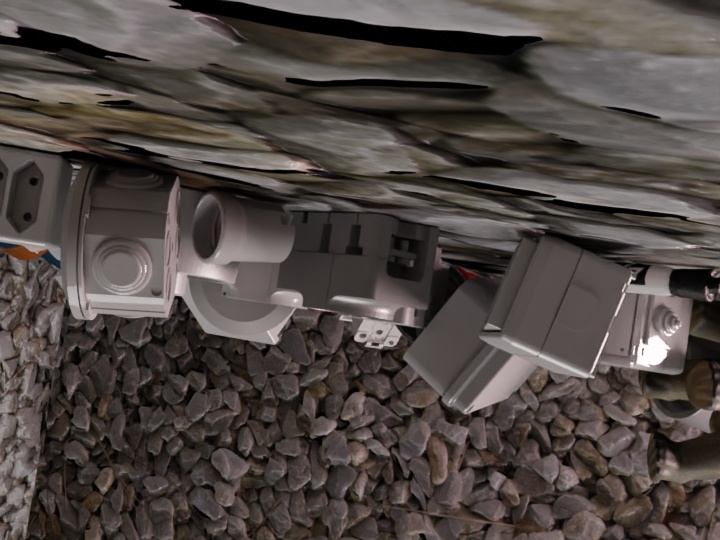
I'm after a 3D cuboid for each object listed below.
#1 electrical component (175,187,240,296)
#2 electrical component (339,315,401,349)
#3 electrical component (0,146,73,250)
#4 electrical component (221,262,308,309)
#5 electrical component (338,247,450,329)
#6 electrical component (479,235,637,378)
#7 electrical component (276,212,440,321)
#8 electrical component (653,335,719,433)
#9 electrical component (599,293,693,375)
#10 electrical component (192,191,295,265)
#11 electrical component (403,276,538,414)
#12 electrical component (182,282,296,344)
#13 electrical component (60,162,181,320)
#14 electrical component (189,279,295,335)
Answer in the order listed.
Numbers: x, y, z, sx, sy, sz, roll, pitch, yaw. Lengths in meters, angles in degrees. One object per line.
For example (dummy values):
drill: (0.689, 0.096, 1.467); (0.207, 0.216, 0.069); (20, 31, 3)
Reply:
electrical component: (-0.122, -0.017, 0.651); (0.108, 0.060, 0.108); (9, 177, 1)
electrical component: (0.016, 0.028, 0.915); (0.042, 0.063, 0.081); (9, 135, -19)
electrical component: (-0.198, -0.040, 0.572); (0.083, 0.047, 0.076); (9, 177, -6)
electrical component: (-0.057, -0.005, 0.714); (0.089, 0.055, 0.050); (8, 177, 18)
electrical component: (0.026, 0.009, 0.737); (0.050, 0.055, 0.089); (7, 177, 20)
electrical component: (0.103, 0.019, 0.601); (0.061, 0.061, 0.096); (24, 176, -1)
electrical component: (-0.003, -0.002, 0.632); (0.050, 0.055, 0.089); (11, 176, -39)
electrical component: (0.301, 0.086, 0.948); (0.060, 0.108, 0.108); (16, 174, -21)
electrical component: (0.170, 0.031, 0.685); (0.061, 0.061, 0.096); (11, 176, -38)
electrical component: (-0.065, -0.022, 0.598); (0.046, 0.040, 0.040); (4, 180, -34)
electrical component: (0.091, 0.051, 0.757); (0.057, 0.078, 0.113); (44, -162, 19)
electrical component: (-0.114, 0.015, 0.968); (0.100, 0.048, 0.099); (7, 138, 35)
electrical component: (-0.120, -0.014, 0.548); (0.051, 0.080, 0.080); (4, 177, -4)
electrical component: (-0.081, 0.006, 0.780); (0.080, 0.080, 0.051); (9, -178, 2)
